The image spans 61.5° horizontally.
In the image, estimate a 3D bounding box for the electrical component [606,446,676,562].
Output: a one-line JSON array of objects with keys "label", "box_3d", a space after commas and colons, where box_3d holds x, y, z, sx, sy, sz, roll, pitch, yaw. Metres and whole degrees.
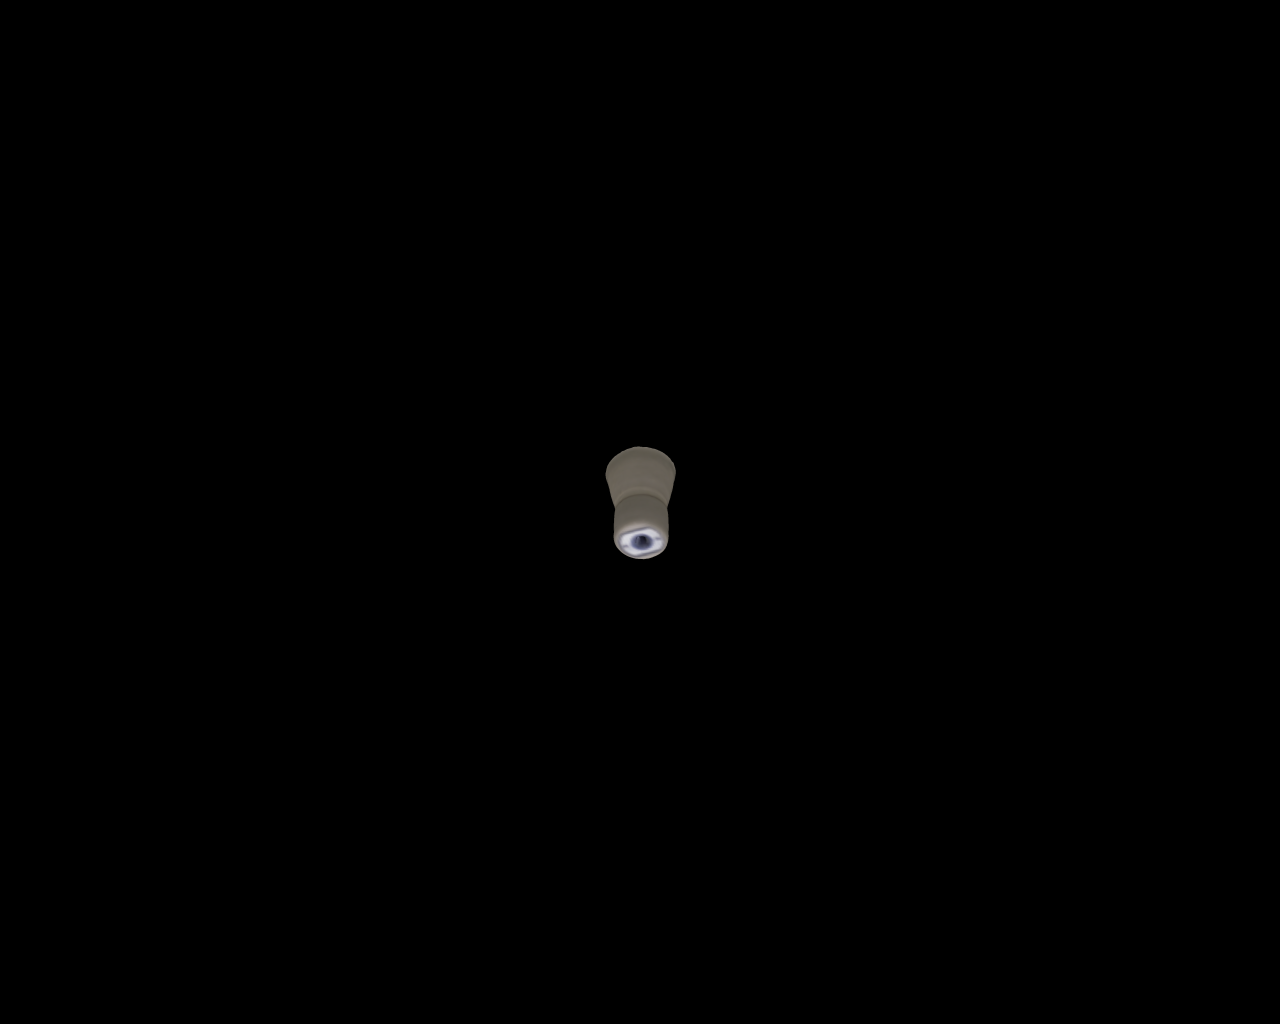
[{"label": "electrical component", "box_3d": [0.001, -0.003, 0.650, 0.044, 0.044, 0.065, 0, 45, 0]}]
